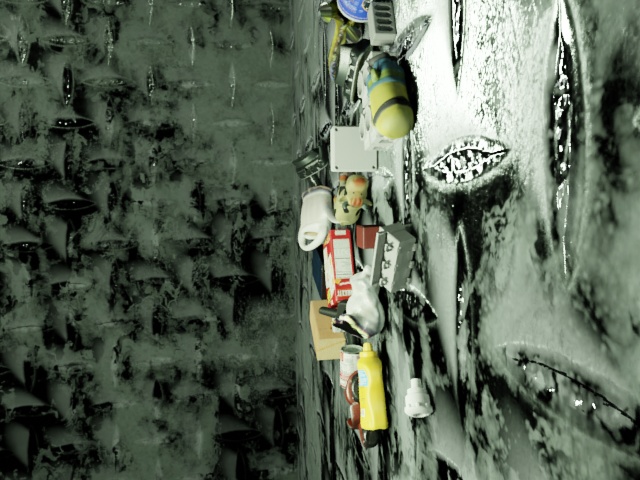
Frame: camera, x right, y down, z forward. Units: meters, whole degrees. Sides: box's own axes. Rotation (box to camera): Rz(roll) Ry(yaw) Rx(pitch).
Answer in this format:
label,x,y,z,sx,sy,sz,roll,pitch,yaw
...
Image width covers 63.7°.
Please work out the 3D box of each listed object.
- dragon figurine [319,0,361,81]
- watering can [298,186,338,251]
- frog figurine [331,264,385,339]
label,x,y,z,sx,sy,sz,roll,pitch,yaw
dragon figurine,0.075,-0.653,1.379,0.401,0.122,0.248,106,178,-57
watering can,0.006,-0.091,1.809,0.342,0.104,0.228,-37,45,57
frog figurine,0.111,0.146,1.213,0.162,0.123,0.134,-56,-16,-23
